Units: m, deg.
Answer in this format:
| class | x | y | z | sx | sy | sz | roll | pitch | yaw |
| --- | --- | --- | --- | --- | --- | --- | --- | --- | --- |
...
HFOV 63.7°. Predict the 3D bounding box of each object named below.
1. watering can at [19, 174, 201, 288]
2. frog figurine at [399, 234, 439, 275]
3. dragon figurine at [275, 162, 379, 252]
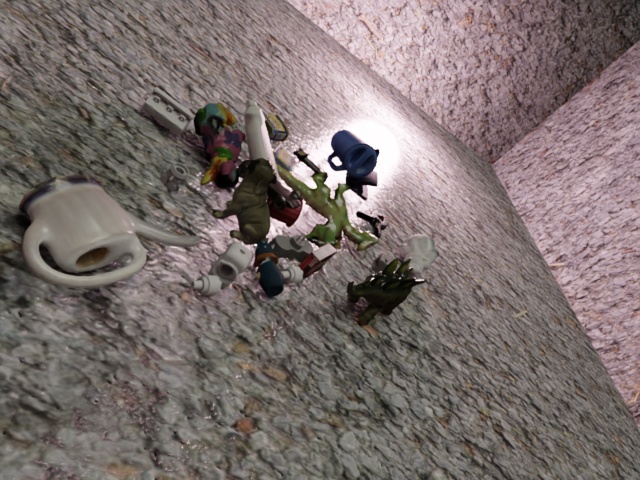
| class | x | y | z | sx | sy | sz | roll | pitch | yaw |
| --- | --- | --- | --- | --- | --- | --- | --- | --- | --- |
| watering can | -0.399 | -0.024 | 0.971 | 0.226 | 0.102 | 0.351 | 51 | 31 | 10 |
| frog figurine | 0.344 | 0.050 | 1.835 | 0.138 | 0.120 | 0.162 | 21 | 30 | 24 |
| dragon figurine | 0.005 | -0.080 | 1.587 | 0.408 | 0.120 | 0.249 | 22 | 44 | -22 |
